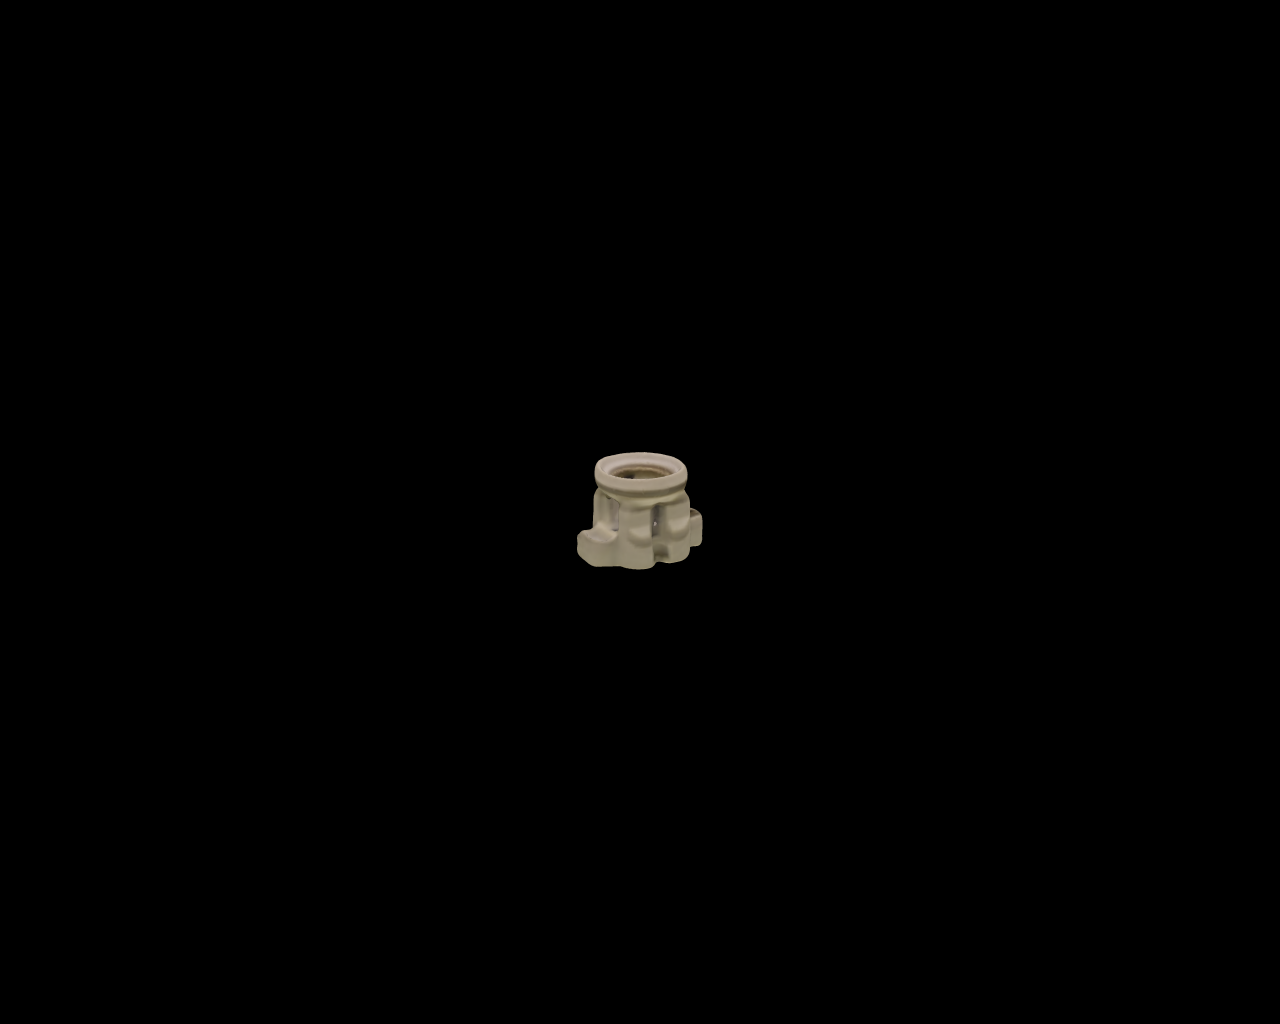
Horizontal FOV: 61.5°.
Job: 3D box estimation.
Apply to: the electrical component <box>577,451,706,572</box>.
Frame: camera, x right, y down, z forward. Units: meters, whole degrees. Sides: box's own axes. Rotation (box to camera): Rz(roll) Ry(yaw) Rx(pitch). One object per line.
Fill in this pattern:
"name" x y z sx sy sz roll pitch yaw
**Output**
"electrical component" 0.001 -0.003 0.650 0.078 0.056 0.058 -11 23 -27
